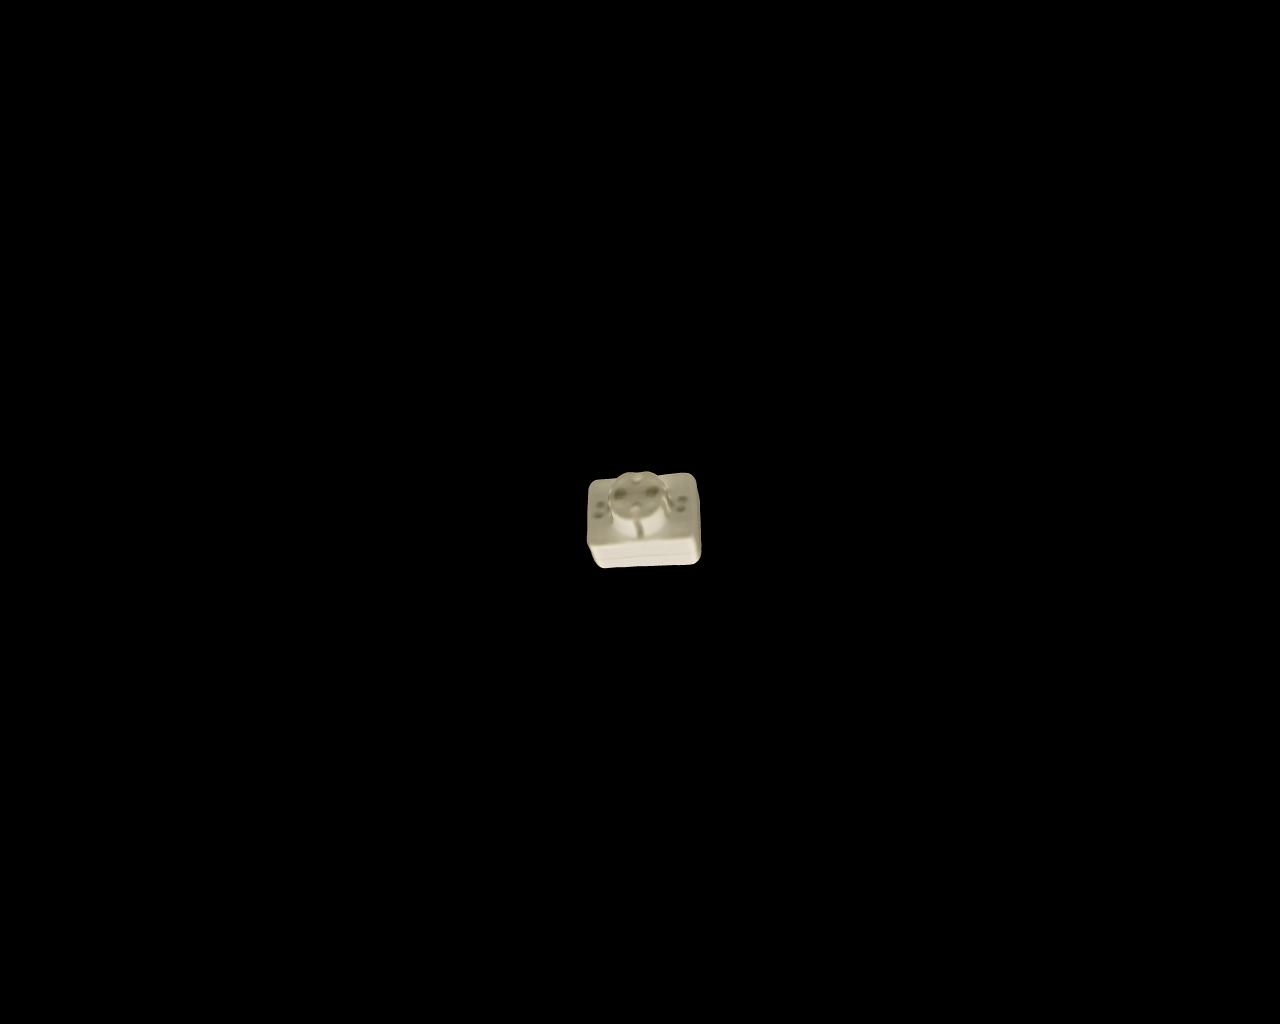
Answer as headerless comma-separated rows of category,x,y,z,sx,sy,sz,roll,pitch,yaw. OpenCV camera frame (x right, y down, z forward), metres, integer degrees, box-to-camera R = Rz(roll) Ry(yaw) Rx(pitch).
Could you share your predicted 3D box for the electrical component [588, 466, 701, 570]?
electrical component,0.001,-0.003,0.650,0.066,0.047,0.076,-4,-28,7
